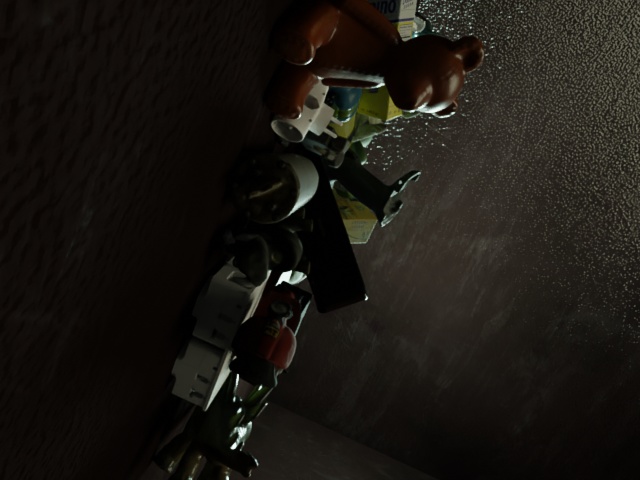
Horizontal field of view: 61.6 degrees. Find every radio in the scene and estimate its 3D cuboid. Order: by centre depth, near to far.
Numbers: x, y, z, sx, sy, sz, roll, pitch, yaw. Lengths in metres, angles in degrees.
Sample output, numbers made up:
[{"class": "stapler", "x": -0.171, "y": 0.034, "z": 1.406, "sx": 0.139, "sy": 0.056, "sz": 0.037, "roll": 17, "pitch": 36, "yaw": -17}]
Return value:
[{"class": "radio", "x": -0.002, "y": -0.003, "z": 0.843, "sx": 0.131, "sy": 0.073, "sz": 0.229, "roll": 117, "pitch": -44, "yaw": -79}]

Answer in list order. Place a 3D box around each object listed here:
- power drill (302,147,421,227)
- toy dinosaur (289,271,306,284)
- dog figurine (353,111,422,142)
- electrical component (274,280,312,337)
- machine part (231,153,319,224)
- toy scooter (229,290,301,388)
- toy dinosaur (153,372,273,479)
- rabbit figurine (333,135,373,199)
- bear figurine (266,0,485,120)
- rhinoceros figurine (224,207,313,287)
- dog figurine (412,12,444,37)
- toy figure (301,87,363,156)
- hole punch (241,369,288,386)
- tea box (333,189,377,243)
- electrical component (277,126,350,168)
[{"class": "power drill", "x": 0.060, "y": -0.133, "z": 0.898, "sx": 0.086, "sy": 0.207, "sz": 0.231, "roll": -41, "pitch": 159, "yaw": -54}, {"class": "toy dinosaur", "x": -0.047, "y": 0.031, "z": 1.267, "sx": 0.405, "sy": 0.131, "sz": 0.192, "roll": -53, "pitch": 168, "yaw": -51}, {"class": "dog figurine", "x": 0.070, "y": -0.283, "z": 0.941, "sx": 0.172, "sy": 0.190, "sz": 0.121, "roll": -30, "pitch": -163, "yaw": -10}, {"class": "electrical component", "x": -0.065, "y": 0.132, "z": 0.841, "sx": 0.115, "sy": 0.058, "sz": 0.134, "roll": -61, "pitch": 174, "yaw": -48}, {"class": "machine part", "x": -0.049, "y": -0.067, "z": 0.651, "sx": 0.243, "sy": 0.079, "sz": 0.079, "roll": -60, "pitch": 173, "yaw": -78}, {"class": "toy scooter", "x": -0.064, "y": 0.119, "z": 0.697, "sx": 0.184, "sy": 0.075, "sz": 0.135, "roll": 116, "pitch": -1, "yaw": -73}, {"class": "toy dinosaur", "x": -0.165, "y": 0.298, "z": 0.865, "sx": 0.198, "sy": 0.105, "sz": 0.471, "roll": -56, "pitch": -166, "yaw": -21}, {"class": "rabbit figurine", "x": 0.048, "y": -0.199, "z": 1.099, "sx": 0.170, "sy": 0.121, "sz": 0.158, "roll": -58, "pitch": 156, "yaw": -31}, {"class": "bear figurine", "x": 0.058, "y": -0.173, "z": 0.561, "sx": 0.132, "sy": 0.196, "sz": 0.120, "roll": -63, "pitch": 179, "yaw": -30}, {"class": "rhinoceros figurine", "x": -0.066, "y": 0.002, "z": 0.692, "sx": 0.190, "sy": 0.112, "sz": 0.073, "roll": -96, "pitch": -167, "yaw": -74}, {"class": "dog figurine", "x": 0.143, "y": -0.429, "z": 1.069, "sx": 0.108, "sy": 0.191, "sz": 0.219, "roll": -48, "pitch": -144, "yaw": 28}, {"class": "toy figure", "x": 0.016, "y": -0.184, "z": 0.749, "sx": 0.082, "sy": 0.089, "sz": 0.180, "roll": -39, "pitch": 169, "yaw": -26}, {"class": "hole punch", "x": -0.130, "y": 0.221, "z": 1.092, "sx": 0.115, "sy": 0.142, "sz": 0.092, "roll": -49, "pitch": -172, "yaw": 44}, {"class": "tea box", "x": 0.034, "y": -0.068, "z": 1.156, "sx": 0.098, "sy": 0.170, "sz": 0.068, "roll": -4, "pitch": 130, "yaw": -35}, {"class": "electrical component", "x": -0.010, "y": -0.130, "z": 0.709, "sx": 0.045, "sy": 0.102, "sz": 0.078, "roll": -62, "pitch": 167, "yaw": -7}]
